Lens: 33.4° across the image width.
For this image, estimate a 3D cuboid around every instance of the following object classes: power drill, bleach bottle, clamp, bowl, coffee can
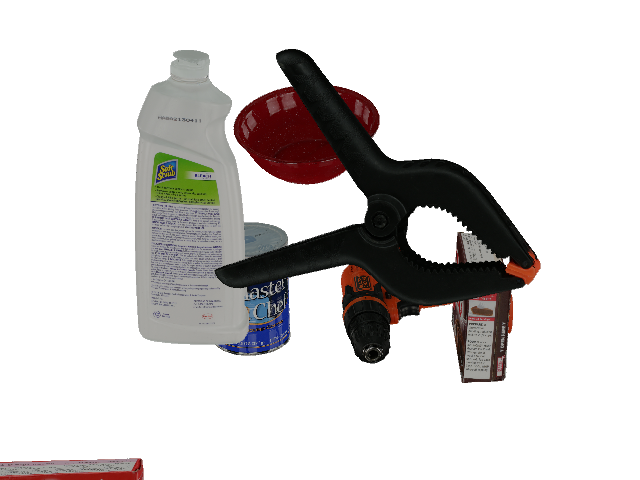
[{"bbox_3d":[0.117,0.075,1.203,0.187,0.057,0.184,-3,28,-2],"label":"power drill"},{"bbox_3d":[-0.105,-0.035,0.905,0.102,0.251,0.068,2,25,-7],"label":"bleach bottle"},{"bbox_3d":[0.040,-0.026,0.680,0.210,0.165,0.036,14,15,16],"label":"clamp"},{"bbox_3d":[-0.014,-0.111,1.189,0.162,0.055,0.162,-3,38,2],"label":"bowl"},{"bbox_3d":[-0.091,0.061,1.362,0.103,0.140,0.103,-1,25,0],"label":"coffee can"}]

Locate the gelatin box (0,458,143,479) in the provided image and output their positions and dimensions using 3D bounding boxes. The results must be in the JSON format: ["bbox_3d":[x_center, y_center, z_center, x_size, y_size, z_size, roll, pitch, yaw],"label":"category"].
[{"bbox_3d":[-0.137,0.154,0.558,0.089,0.073,0.030,-1,4,-2],"label":"gelatin box"}]

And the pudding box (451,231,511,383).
[{"bbox_3d":[0.134,0.054,0.902,0.039,0.090,0.113,-1,23,0],"label":"pudding box"}]
